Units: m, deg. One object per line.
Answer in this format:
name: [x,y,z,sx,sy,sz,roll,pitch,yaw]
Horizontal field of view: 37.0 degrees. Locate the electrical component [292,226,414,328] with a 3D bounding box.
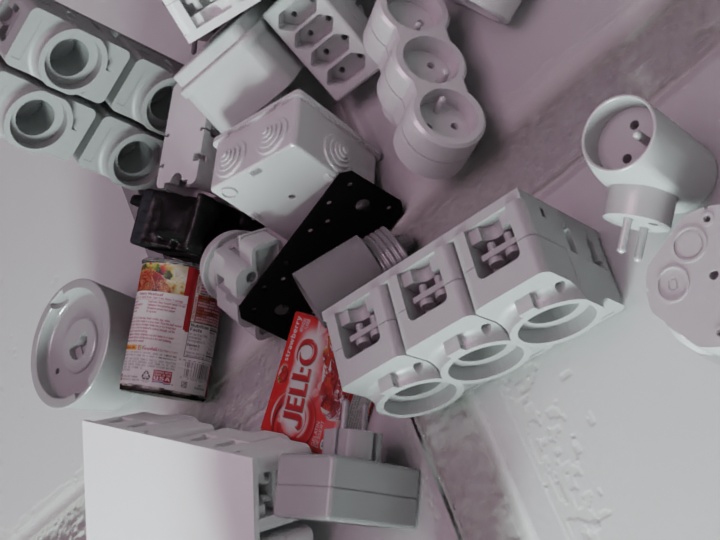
electrical component: [0.000,0.000,0.725,0.081,0.043,0.043,-31,51,-7]

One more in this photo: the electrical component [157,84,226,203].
electrical component: [-0.121,-0.102,0.868,0.050,0.056,0.089,-3,74,42]

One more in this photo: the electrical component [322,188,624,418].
electrical component: [0.066,0.027,0.633,0.150,0.089,0.061,-33,56,30]

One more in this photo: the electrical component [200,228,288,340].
electrical component: [-0.082,0.004,0.793,0.057,0.058,0.078,33,132,45]

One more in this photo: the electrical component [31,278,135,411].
electrical component: [-0.218,0.066,0.897,0.108,0.060,0.108,-15,66,38]

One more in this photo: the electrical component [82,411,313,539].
electrical component: [-0.114,0.163,0.750,0.186,0.060,0.105,2,95,42]

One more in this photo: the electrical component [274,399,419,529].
electrical component: [-0.006,0.119,0.671,0.047,0.083,0.075,-8,71,41]

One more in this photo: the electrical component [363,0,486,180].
electrical component: [0.037,-0.121,0.735,0.073,0.052,0.138,119,141,-57]

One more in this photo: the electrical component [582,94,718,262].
electrical component: [0.155,-0.045,0.585,0.043,0.077,0.079,8,81,43]

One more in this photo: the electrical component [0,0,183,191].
electrical component: [-0.217,-0.140,0.878,0.105,0.186,0.060,-56,47,13]

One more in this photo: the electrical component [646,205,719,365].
electrical component: [0.192,0.008,0.551,0.080,0.051,0.080,-15,66,38]

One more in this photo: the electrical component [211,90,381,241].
electrical component: [-0.046,-0.070,0.762,0.100,0.100,0.048,-24,48,35]

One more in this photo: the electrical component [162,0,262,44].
electrical component: [-0.076,-0.232,0.770,0.150,0.061,0.089,-31,20,2]

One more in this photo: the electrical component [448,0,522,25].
electrical component: [0.069,-0.227,0.741,0.138,0.052,0.073,38,102,43]

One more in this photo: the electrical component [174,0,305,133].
electrical component: [-0.083,-0.162,0.815,0.078,0.057,0.113,-33,19,30]

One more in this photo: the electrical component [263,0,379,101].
electrical component: [-0.018,-0.182,0.797,0.047,0.083,0.075,-33,18,30]

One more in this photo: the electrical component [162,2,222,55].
electrical component: [-0.130,-0.219,0.916,0.047,0.066,0.076,47,137,41]
